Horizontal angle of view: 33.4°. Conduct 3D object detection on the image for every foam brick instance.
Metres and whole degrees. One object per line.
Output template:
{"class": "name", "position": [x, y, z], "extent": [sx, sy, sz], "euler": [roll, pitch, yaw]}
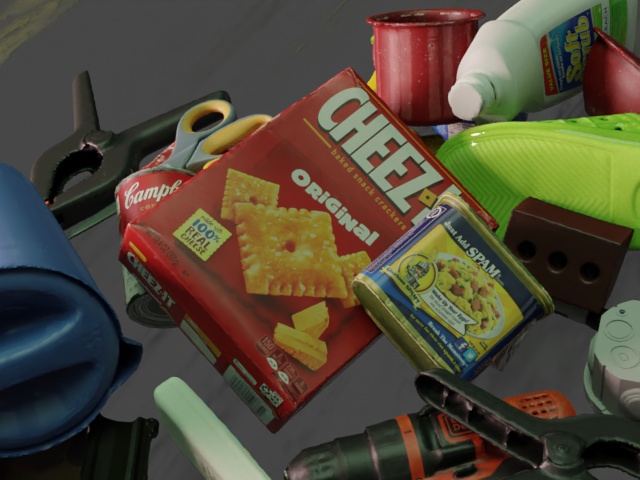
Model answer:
{"class": "foam brick", "position": [0.167, 0.009, 0.733], "extent": [0.078, 0.053, 0.051], "euler": [19, 19, 18]}

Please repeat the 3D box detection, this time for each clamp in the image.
{"class": "clamp", "position": [-0.198, -0.082, 0.943], "extent": [0.165, 0.036, 0.209], "euler": [16, 48, 26]}
{"class": "clamp", "position": [0.126, 0.119, 0.592], "extent": [0.171, 0.039, 0.120], "euler": [2, 46, -1]}

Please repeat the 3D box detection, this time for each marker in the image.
{"class": "marker", "position": [0.163, 0.041, 0.757], "extent": [0.121, 0.020, 0.020], "euler": [25, 54, 31]}

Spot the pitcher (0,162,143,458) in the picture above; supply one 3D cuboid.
{"class": "pitcher", "position": [-0.236, 0.029, 0.737], "extent": [0.145, 0.149, 0.243], "euler": [-37, 33, -5]}

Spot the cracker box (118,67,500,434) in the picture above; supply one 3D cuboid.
{"class": "cracker box", "position": [-0.005, 0.001, 0.742], "extent": [0.213, 0.072, 0.164], "euler": [-39, 83, -26]}

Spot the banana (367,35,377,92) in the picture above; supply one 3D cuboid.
{"class": "banana", "position": [0.034, -0.117, 0.938], "extent": [0.070, 0.037, 0.197], "euler": [5, 43, 37]}

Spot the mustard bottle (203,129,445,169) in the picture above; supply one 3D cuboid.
{"class": "mustard bottle", "position": [0.011, -0.046, 0.846], "extent": [0.191, 0.058, 0.096], "euler": [-19, 61, -11]}

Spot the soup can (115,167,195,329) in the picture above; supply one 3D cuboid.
{"class": "soup can", "position": [-0.115, 0.006, 0.793], "extent": [0.068, 0.068, 0.102], "euler": [-11, 61, 0]}

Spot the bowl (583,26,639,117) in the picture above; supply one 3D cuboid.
{"class": "bowl", "position": [0.256, -0.093, 0.817], "extent": [0.055, 0.161, 0.162], "euler": [-52, 42, 18]}

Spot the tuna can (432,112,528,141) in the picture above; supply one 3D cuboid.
{"class": "tuna can", "position": [0.136, -0.117, 0.917], "extent": [0.086, 0.034, 0.086], "euler": [-6, 43, 5]}

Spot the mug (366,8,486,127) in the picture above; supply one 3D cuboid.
{"class": "mug", "position": [0.078, -0.140, 0.855], "extent": [0.093, 0.081, 0.117], "euler": [-15, 21, -30]}

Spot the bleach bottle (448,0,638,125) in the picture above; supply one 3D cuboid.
{"class": "bleach bottle", "position": [0.175, -0.143, 0.845], "extent": [0.068, 0.102, 0.250], "euler": [17, 35, 31]}

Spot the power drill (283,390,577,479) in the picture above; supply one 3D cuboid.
{"class": "power drill", "position": [0.082, 0.173, 0.606], "extent": [0.184, 0.057, 0.188], "euler": [-13, 43, -4]}

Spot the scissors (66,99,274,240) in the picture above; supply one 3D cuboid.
{"class": "scissors", "position": [-0.130, -0.065, 0.881], "extent": [0.201, 0.016, 0.096], "euler": [-25, 44, -17]}

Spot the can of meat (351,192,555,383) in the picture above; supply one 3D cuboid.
{"class": "can of meat", "position": [0.081, 0.036, 0.676], "extent": [0.084, 0.057, 0.102], "euler": [-40, 84, -14]}

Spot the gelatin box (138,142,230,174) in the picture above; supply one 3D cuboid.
{"class": "gelatin box", "position": [-0.111, -0.047, 0.894], "extent": [0.073, 0.030, 0.089], "euler": [25, 54, 31]}
